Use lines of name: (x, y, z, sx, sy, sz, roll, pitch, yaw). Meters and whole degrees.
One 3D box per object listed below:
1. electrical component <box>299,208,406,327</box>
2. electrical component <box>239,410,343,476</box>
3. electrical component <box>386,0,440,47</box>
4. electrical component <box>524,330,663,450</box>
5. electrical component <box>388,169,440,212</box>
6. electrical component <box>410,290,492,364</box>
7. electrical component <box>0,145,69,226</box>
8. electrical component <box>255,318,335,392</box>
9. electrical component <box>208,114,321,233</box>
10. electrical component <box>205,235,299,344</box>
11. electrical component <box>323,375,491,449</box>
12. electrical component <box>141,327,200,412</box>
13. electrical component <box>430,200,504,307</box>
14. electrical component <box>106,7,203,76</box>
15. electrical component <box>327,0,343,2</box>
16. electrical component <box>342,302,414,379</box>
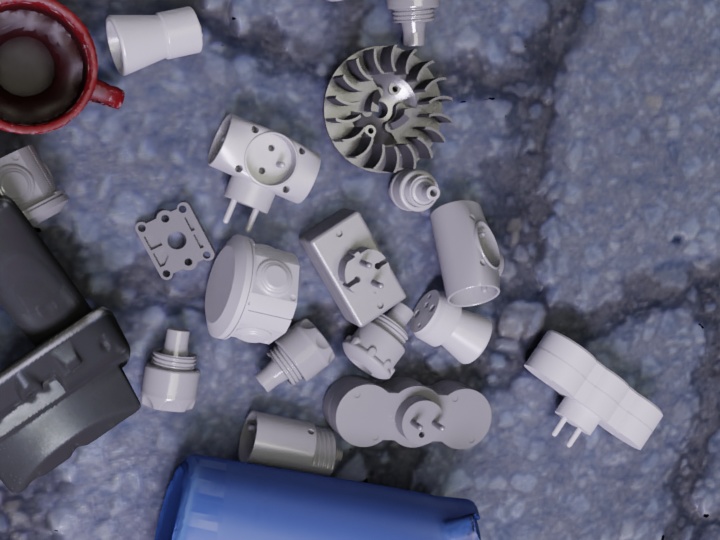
electrical component: (0.000, 0.000, 0.851, 0.047, 0.076, 0.083, -33, 106, -12)
electrical component: (-0.053, 0.142, 0.869, 0.081, 0.043, 0.043, 15, 92, -21)
electrical component: (0.042, -0.210, 0.856, 0.048, 0.048, 0.062, -7, 106, -18)
electrical component: (0.197, 0.120, 0.947, 0.138, 0.052, 0.073, 37, 84, -20)
electrical component: (0.047, -0.064, 0.866, 0.035, 0.061, 0.035, -3, 98, -19)
electrical component: (0.076, 0.047, 0.900, 0.055, 0.045, 0.045, 30, 87, -20)
electrical component: (-0.251, -0.049, 0.757, 0.080, 0.080, 0.051, -30, 101, -13)
electrical component: (-0.055, 0.072, 0.859, 0.062, 0.043, 0.043, -38, 107, -10)
electrical component: (-0.081, -0.069, 0.831, 0.077, 0.044, 0.079, 23, 89, -20)
electrical component: (-0.084, 0.016, 0.823, 0.051, 0.080, 0.080, 14, 92, -25)
electrical component: (0.045, 0.121, 0.884, 0.138, 0.074, 0.052, 5, 96, -20)
electrical component: (-0.144, 0.076, 0.829, 0.043, 0.043, 0.062, 8, 94, -20)
electrical component: (0.095, -0.009, 0.893, 0.079, 0.044, 0.077, 26, 48, -55)
electrical component: (-0.150, -0.172, 0.796, 0.065, 0.044, 0.044, -17, 102, -21)
electrical component: (-0.013, -0.233, 0.823, 0.048, 0.062, 0.048, -2, 97, -19)
electrical component: (0.019, 0.055, 0.883, 0.048, 0.048, 0.062, 42, 76, -19)
